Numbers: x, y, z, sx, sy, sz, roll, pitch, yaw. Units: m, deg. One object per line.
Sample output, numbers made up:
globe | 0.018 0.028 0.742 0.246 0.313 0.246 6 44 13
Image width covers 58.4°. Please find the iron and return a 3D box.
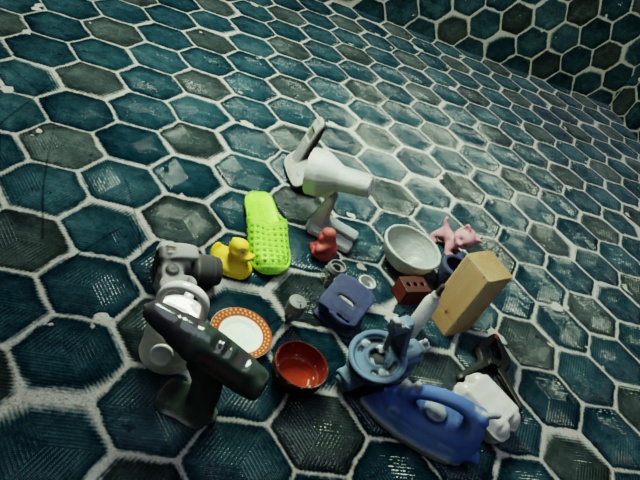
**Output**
iron | 0.219 0.335 1.128 0.258 0.141 0.119 25 38 -3

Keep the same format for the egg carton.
egg carton | 0.359 0.363 1.239 0.107 0.069 0.150 -20 58 -44

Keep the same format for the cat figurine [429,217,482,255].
cat figurine | 0.396 -0.013 1.649 0.067 0.117 0.127 -20 58 -43

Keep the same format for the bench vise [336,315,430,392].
bench vise | 0.146 0.210 1.162 0.121 0.219 0.208 44 41 20

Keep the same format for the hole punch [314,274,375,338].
hole punch | 0.057 0.146 1.286 0.108 0.091 0.101 35 38 10

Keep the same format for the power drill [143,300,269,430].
power drill | -0.206 0.218 0.952 0.229 0.208 0.076 26 38 -2

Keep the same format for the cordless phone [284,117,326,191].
cordless phone | -0.024 -0.240 1.601 0.094 0.185 0.147 3 44 -28

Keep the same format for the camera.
camera | -0.267 0.067 1.174 0.137 0.100 0.143 5 43 -26

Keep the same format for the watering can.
watering can | -0.253 0.151 1.011 0.101 0.194 0.172 7 42 -24

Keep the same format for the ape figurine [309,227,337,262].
ape figurine | 0.013 0.005 1.420 0.076 0.092 0.078 37 39 11

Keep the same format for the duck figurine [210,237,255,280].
duck figurine | -0.191 0.029 1.275 0.104 0.086 0.078 32 38 5

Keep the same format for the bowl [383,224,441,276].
bowl | 0.234 0.040 1.527 0.168 0.074 0.167 17 39 -14

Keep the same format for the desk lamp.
desk lamp | 0.037 -0.109 1.465 0.203 0.213 0.118 29 38 2

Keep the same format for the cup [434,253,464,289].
cup | 0.347 0.092 1.519 0.091 0.095 0.118 28 38 0

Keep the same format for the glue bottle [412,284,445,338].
glue bottle | 0.243 0.160 1.316 0.037 0.173 0.078 33 38 7
